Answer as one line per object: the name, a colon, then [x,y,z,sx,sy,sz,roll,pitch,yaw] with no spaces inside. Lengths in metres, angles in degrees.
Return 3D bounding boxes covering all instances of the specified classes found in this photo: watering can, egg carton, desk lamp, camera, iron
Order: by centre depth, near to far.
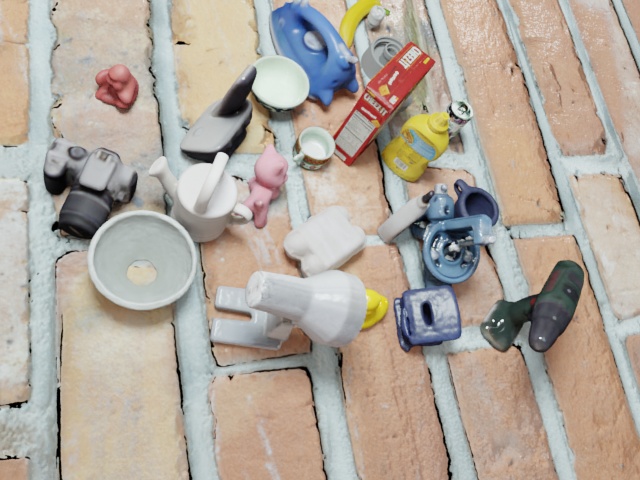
desk lamp: [-0.054,0.111,0.907,0.204,0.213,0.118,9,66,-16]
camera: [-0.384,-0.081,0.927,0.143,0.100,0.137,20,63,-12]
watering can: [-0.194,-0.077,0.943,0.173,0.193,0.101,5,67,-18]
egg carton: [0.010,0.004,1.057,0.150,0.069,0.107,-37,85,-28]
iron: [-0.014,-0.413,1.176,0.119,0.141,0.258,-33,83,-28]

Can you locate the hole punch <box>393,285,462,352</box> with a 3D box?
hole punch: [0.197,0.144,1.057,0.101,0.091,0.108,0,69,-20]

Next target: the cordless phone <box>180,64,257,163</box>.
cordless phone: [-0.173,-0.224,1.016,0.094,0.184,0.148,29,62,-7]

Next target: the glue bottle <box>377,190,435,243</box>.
glue bottle: [0.172,-0.053,1.081,0.078,0.173,0.037,-36,84,-28]

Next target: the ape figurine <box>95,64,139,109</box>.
ape figurine: [-0.359,-0.281,1.023,0.076,0.092,0.078,-25,79,-27]

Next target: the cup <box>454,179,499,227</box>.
cup: [0.296,-0.060,1.174,0.092,0.094,0.117,-29,81,-27]

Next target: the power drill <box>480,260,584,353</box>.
power drill: [0.395,0.140,1.065,0.075,0.208,0.230,43,61,1]

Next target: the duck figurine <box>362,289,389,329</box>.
duck figurine: [0.082,0.115,1.029,0.105,0.086,0.077,-2,70,-21]

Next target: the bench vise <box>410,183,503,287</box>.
bench vise: [0.240,-0.018,1.065,0.122,0.219,0.207,-14,74,-24]

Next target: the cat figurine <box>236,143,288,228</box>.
cat figurine: [-0.097,-0.103,1.033,0.067,0.117,0.128,23,63,-10]

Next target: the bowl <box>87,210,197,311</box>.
bowl: [-0.287,0.041,0.928,0.168,0.074,0.167,7,67,-17]
